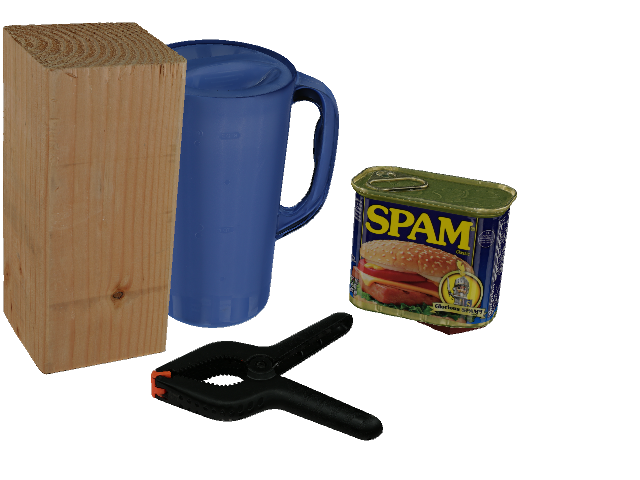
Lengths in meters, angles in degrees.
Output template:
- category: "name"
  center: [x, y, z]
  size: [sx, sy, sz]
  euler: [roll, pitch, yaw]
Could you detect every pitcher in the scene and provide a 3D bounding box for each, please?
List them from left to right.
- category: "pitcher"
  center: [-0.083, -0.047, 0.951]
  size: [0.149, 0.243, 0.144]
  euler: [27, 37, 33]

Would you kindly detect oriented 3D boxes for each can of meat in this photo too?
- category: "can of meat"
  center: [0.069, 0.004, 0.686]
  size: [0.102, 0.084, 0.057]
  euler: [11, 22, 19]

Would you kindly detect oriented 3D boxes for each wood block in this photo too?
- category: "wood block"
  center: [-0.151, -0.029, 0.695]
  size: [0.090, 0.206, 0.090]
  euler: [-8, 30, -31]

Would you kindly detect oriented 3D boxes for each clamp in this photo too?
- category: "clamp"
  center: [-0.049, 0.133, 0.986]
  size: [0.209, 0.036, 0.165]
  euler: [-6, 35, -14]

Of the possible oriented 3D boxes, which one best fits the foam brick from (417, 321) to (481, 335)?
- category: "foam brick"
  center: [0.130, 0.047, 1.052]
  size: [0.051, 0.078, 0.053]
  euler: [-12, 20, -34]
